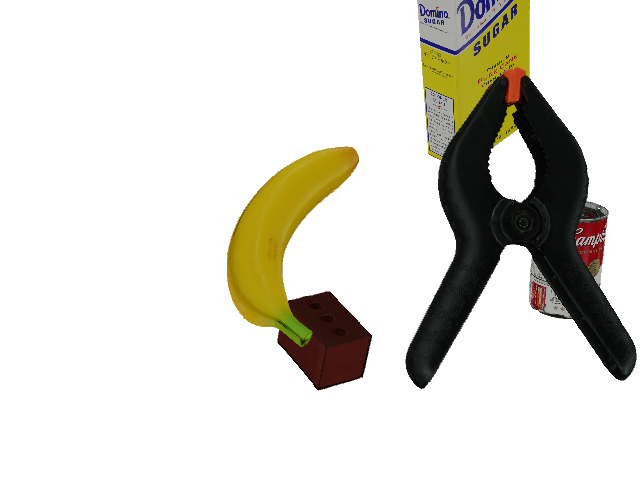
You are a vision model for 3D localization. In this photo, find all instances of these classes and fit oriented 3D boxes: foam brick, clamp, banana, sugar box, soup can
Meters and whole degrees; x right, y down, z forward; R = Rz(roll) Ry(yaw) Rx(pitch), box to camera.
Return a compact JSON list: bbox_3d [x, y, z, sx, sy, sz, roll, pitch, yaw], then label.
[{"bbox_3d":[0.003,0.092,0.994,0.052,0.051,0.078,-12,37,-31],"label":"foam brick"},{"bbox_3d":[0.093,-0.001,0.560,0.120,0.171,0.039,-10,-5,-11],"label":"clamp"},{"bbox_3d":[-0.023,-0.006,0.737,0.069,0.197,0.037,20,-45,-4],"label":"banana"},{"bbox_3d":[0.125,-0.153,0.854,0.093,0.176,0.048,-37,50,-27],"label":"sugar box"},{"bbox_3d":[0.240,0.018,1.040,0.068,0.102,0.068,1,18,0],"label":"soup can"}]
